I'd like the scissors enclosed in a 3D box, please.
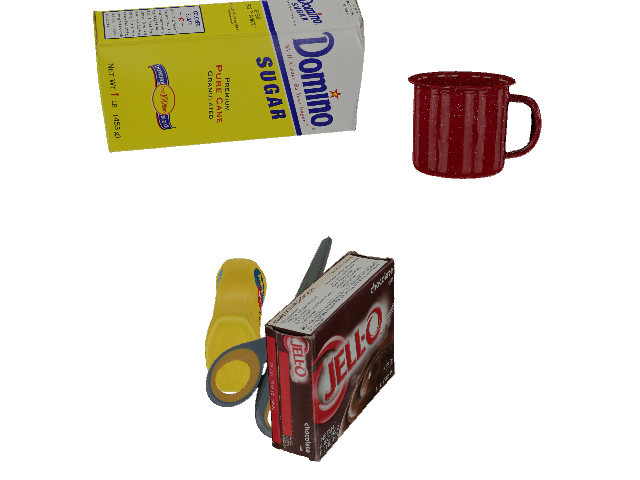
[{"bbox_3d":[-0.044,0.074,0.928,0.096,0.201,0.016,10,-33,-8],"label":"scissors"}]

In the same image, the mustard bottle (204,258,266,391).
[{"bbox_3d":[-0.090,0.074,1.166,0.058,0.096,0.191,-1,28,0],"label":"mustard bottle"}]

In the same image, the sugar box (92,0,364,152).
[{"bbox_3d":[-0.061,-0.113,0.725,0.176,0.048,0.093,-5,-43,-7],"label":"sugar box"}]

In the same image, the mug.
[{"bbox_3d":[0.134,-0.101,0.936,0.117,0.081,0.093,4,17,12],"label":"mug"}]

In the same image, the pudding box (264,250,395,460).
[{"bbox_3d":[0.009,0.070,0.674,0.039,0.090,0.113,12,29,24],"label":"pudding box"}]
